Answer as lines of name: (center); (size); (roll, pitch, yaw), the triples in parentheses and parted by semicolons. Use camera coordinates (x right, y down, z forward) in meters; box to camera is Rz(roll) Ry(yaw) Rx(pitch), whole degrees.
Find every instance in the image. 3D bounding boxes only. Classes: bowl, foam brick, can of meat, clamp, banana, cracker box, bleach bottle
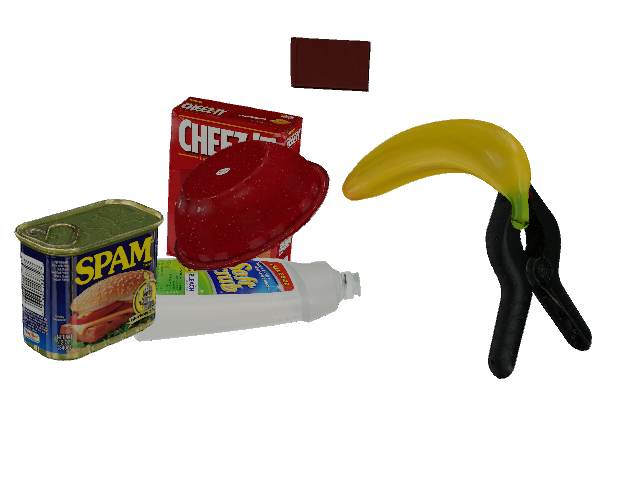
bowl: (-0.076, -0.044, 0.982); (0.162, 0.055, 0.162); (-22, 30, 13)
foam brick: (0.009, -0.180, 1.093); (0.078, 0.051, 0.053); (2, 11, -6)
can of meat: (-0.159, 0.026, 0.740); (0.058, 0.084, 0.101); (20, 26, 33)
clamp: (0.176, 0.035, 0.932); (0.120, 0.171, 0.039); (-23, 8, -40)
banana: (0.083, -0.054, 0.749); (0.037, 0.069, 0.198); (39, -14, -30)
cracker box: (-0.118, -0.070, 1.430); (0.164, 0.214, 0.072); (12, 26, 13)
bleach bottle: (-0.083, 0.055, 1.185); (0.250, 0.068, 0.102); (-5, 36, -5)
